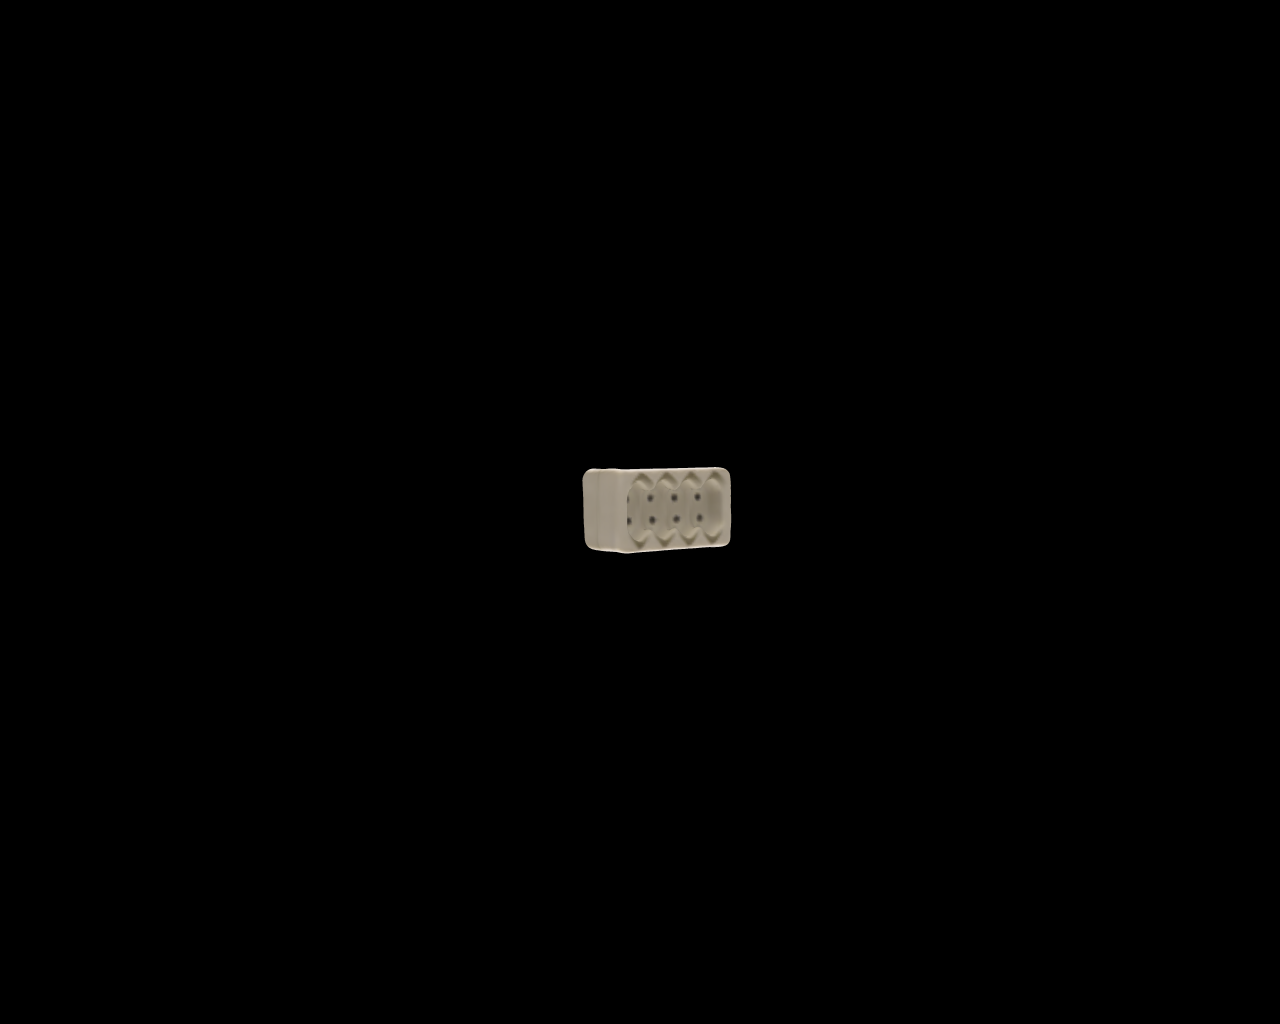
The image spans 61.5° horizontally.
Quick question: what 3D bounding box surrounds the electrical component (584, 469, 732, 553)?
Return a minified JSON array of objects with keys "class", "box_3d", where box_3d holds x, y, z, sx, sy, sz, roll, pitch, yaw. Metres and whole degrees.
[{"class":"electrical component","box_3d":[0.001,-0.003,0.650,0.083,0.047,0.075,-1,3,-34]}]
